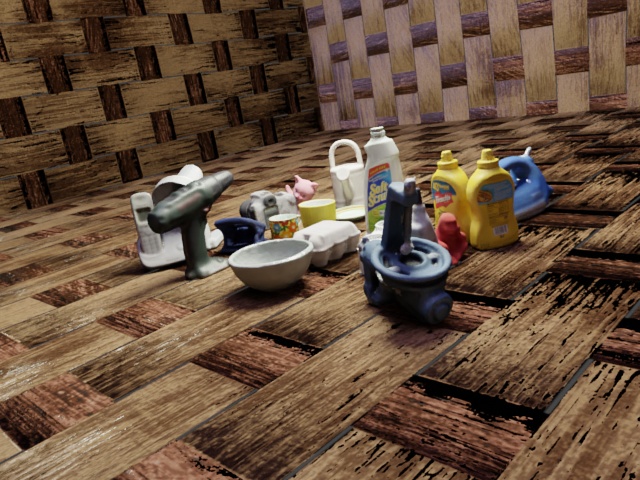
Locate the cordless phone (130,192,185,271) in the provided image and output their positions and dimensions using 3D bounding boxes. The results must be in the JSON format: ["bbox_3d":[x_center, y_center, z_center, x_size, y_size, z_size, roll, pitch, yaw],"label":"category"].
[{"bbox_3d":[-0.373,-0.030,1.376,0.148,0.185,0.094,-14,17,-16],"label":"cordless phone"}]

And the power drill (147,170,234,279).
[{"bbox_3d":[-0.265,-0.031,1.272,0.075,0.208,0.230,4,21,41],"label":"power drill"}]

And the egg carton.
[{"bbox_3d":[0.011,0.004,1.240,0.107,0.069,0.151,5,22,42],"label":"egg carton"}]

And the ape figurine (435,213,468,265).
[{"bbox_3d":[0.245,-0.006,1.096,0.078,0.092,0.076,-15,17,-17],"label":"ape figurine"}]

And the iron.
[{"bbox_3d":[0.413,-0.117,1.291,0.259,0.141,0.118,-21,19,-34],"label":"iron"}]

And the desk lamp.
[{"bbox_3d":[-0.331,-0.077,1.464,0.117,0.214,0.203,-7,16,9],"label":"desk lamp"}]

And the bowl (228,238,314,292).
[{"bbox_3d":[-0.090,0.055,1.114,0.167,0.075,0.167,-9,16,3],"label":"bowl"}]

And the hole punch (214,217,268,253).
[{"bbox_3d":[-0.196,-0.022,1.417,0.108,0.091,0.101,-4,17,20],"label":"hole punch"}]

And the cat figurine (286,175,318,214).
[{"bbox_3d":[-0.059,-0.135,1.675,0.067,0.118,0.127,-22,20,-36],"label":"cat figurine"}]

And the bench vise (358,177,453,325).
[{"bbox_3d":[0.109,0.009,0.889,0.122,0.220,0.206,-24,21,-40],"label":"bench vise"}]

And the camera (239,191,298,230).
[{"bbox_3d":[-0.158,-0.094,1.624,0.143,0.101,0.136,-22,20,-36],"label":"camera"}]

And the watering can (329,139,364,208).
[{"bbox_3d":[0.081,-0.192,1.650,0.101,0.194,0.172,-13,16,-9],"label":"watering can"}]

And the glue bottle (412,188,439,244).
[{"bbox_3d":[0.176,-0.005,0.985,0.037,0.173,0.078,1,19,34],"label":"glue bottle"}]
